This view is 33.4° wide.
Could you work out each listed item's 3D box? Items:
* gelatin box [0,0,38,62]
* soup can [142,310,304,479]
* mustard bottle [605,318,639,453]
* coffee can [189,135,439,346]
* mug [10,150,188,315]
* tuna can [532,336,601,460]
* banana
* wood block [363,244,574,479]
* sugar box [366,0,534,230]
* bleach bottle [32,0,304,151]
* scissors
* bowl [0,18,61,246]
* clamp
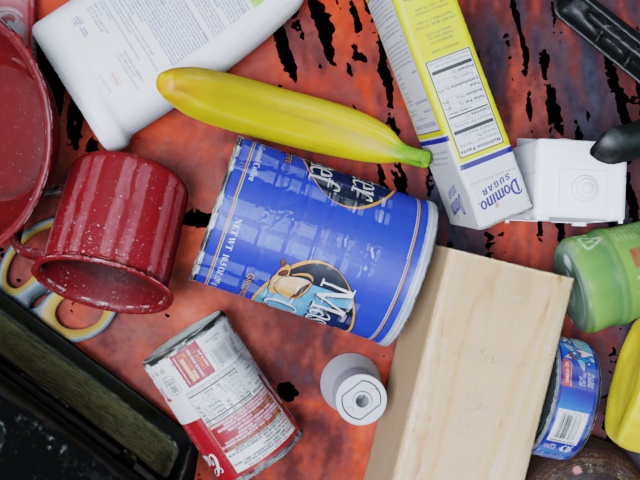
[{"bbox_3d":[-0.237,-0.147,0.721,0.089,0.030,0.073,0,94,-4],"label":"gelatin box"},{"bbox_3d":[-0.067,0.108,0.731,0.068,0.068,0.102,-33,95,-3],"label":"soup can"},{"bbox_3d":[0.309,0.122,0.769,0.191,0.058,0.096,14,93,-6],"label":"mustard bottle"},{"bbox_3d":[-0.005,0.001,0.713,0.140,0.103,0.103,19,91,-6],"label":"coffee can"},{"bbox_3d":[-0.145,-0.007,0.702,0.117,0.093,0.081,7,66,6],"label":"mug"},{"bbox_3d":[0.162,0.108,0.742,0.033,0.086,0.086,13,92,-8],"label":"tuna can"},{"bbox_3d":[-0.022,-0.084,0.713,0.197,0.070,0.037,12,86,-25],"label":"banana"},{"bbox_3d":[0.096,0.113,0.734,0.090,0.091,0.206,13,92,-6],"label":"wood block"},{"bbox_3d":[0.085,-0.096,0.720,0.048,0.093,0.176,-24,96,-3],"label":"sugar box"},{"bbox_3d":[-0.061,-0.165,0.720,0.250,0.068,0.102,-32,95,-5],"label":"bleach bottle"},{"bbox_3d":[-0.222,0.073,0.742,0.096,0.016,0.202,40,90,-6],"label":"scissors"},{"bbox_3d":[-0.222,-0.068,0.680,0.162,0.055,0.162,2,95,22],"label":"bowl"},{"bbox_3d":[0.255,-0.098,0.741,0.209,0.036,0.164,11,49,-22],"label":"clamp"}]
